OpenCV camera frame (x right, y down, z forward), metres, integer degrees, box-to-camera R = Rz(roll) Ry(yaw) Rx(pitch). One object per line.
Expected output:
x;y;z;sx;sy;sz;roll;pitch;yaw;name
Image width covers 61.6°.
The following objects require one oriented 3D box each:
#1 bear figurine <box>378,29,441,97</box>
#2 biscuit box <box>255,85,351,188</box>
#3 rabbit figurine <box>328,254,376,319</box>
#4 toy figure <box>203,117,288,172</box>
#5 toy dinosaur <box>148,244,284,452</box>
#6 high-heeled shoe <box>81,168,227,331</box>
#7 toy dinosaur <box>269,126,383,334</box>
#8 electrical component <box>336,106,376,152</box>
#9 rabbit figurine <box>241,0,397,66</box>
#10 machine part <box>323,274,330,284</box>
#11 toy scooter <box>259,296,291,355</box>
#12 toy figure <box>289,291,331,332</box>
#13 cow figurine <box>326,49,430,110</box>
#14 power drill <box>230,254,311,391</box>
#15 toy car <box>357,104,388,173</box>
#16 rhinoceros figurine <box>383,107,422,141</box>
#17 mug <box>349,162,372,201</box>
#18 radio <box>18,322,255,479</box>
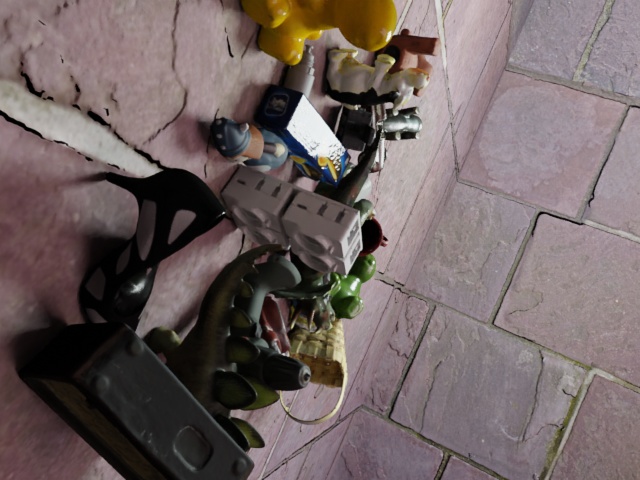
0.197;-0.360;1.124;0.196;0.132;0.120;-10;122;-62;bear figurine
-0.020;-0.151;0.813;0.063;0.059;0.202;-63;151;-7;biscuit box
0.078;0.111;1.326;0.170;0.121;0.159;-46;171;-19;rabbit figurine
-0.090;-0.121;0.686;0.154;0.064;0.058;-4;74;-68;toy figure
-0.153;0.185;0.672;0.105;0.199;0.470;-43;152;-58;toy dinosaur
-0.163;0.037;0.550;0.086;0.145;0.248;-40;146;-52;high-heeled shoe
0.004;-0.005;0.962;0.192;0.131;0.404;-52;161;-48;toy dinosaur
0.064;-0.200;0.977;0.119;0.048;0.074;-102;-156;-64;electrical component
0.018;-0.279;0.643;0.162;0.173;0.121;-55;155;-20;rabbit figurine
0.015;0.021;1.136;0.084;0.039;0.138;-43;136;-78;machine part
-0.099;0.164;0.972;0.184;0.075;0.135;107;-33;-73;toy scooter
-0.019;0.136;1.178;0.089;0.082;0.180;-54;156;-29;toy figure
0.092;-0.253;0.884;0.068;0.167;0.098;-46;152;-58;cow figurine
-0.090;0.125;0.782;0.085;0.232;0.207;49;42;-41;power drill
0.108;-0.234;1.074;0.089;0.053;0.202;-29;121;-57;toy car
0.167;-0.252;1.199;0.190;0.112;0.073;-17;100;-51;rhinoceros figurine
0.045;-0.098;1.080;0.107;0.081;0.109;-48;160;-25;mug
-0.178;0.186;0.542;0.229;0.131;0.073;55;47;-22;radio
